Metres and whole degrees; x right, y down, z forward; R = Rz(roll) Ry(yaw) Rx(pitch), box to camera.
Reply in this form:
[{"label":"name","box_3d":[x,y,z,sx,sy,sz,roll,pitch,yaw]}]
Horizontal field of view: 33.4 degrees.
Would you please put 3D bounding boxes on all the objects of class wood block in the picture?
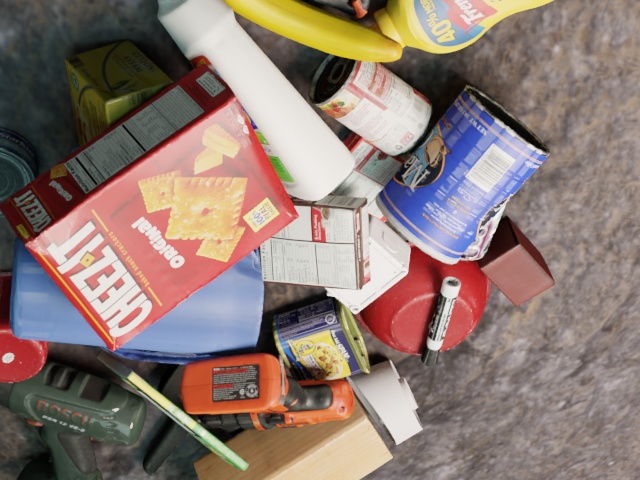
[{"label":"wood block","box_3d":[-0.032,0.261,1.260,0.206,0.090,0.090,-32,130,-2]}]

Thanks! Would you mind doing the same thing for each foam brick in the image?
[{"label":"foam brick","box_3d":[0.210,0.024,1.168,0.051,0.053,0.078,-35,124,18]}]

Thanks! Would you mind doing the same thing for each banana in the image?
[{"label":"banana","box_3d":[-0.024,-0.199,0.941,0.197,0.070,0.037,24,90,-11]}]

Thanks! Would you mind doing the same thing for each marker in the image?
[{"label":"marker","box_3d":[0.130,0.091,1.156,0.020,0.020,0.121,2,128,-11]}]

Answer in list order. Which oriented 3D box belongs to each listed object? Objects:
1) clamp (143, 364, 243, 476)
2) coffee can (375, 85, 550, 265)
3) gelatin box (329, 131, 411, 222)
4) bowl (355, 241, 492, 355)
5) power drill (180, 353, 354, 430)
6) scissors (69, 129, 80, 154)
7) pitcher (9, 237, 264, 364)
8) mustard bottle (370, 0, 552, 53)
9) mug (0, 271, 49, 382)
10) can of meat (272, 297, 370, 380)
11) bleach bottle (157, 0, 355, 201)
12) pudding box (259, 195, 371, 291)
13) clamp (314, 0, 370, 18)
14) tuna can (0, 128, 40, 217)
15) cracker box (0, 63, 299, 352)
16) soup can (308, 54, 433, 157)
[{"label":"clamp","box_3d":[-0.149,0.203,1.260,0.164,0.036,0.210,-13,129,-1]},{"label":"coffee can","box_3d":[0.135,-0.062,1.021,0.102,0.103,0.140,29,110,-28]},{"label":"gelatin box","box_3d":[0.052,-0.068,1.085,0.089,0.030,0.073,27,121,-26]},{"label":"bowl","box_3d":[0.120,0.077,1.193,0.162,0.055,0.162,-4,129,-6]},{"label":"power drill","box_3d":[-0.074,0.165,1.126,0.185,0.057,0.187,-10,163,17]},{"label":"scissors","box_3d":[-0.219,-0.074,1.045,0.096,0.016,0.202,22,122,-26]},{"label":"pitcher","box_3d":[-0.184,0.057,1.072,0.242,0.145,0.149,4,90,-15]},{"label":"mustard bottle","box_3d":[0.123,-0.223,0.956,0.192,0.058,0.096,-27,125,13]},{"label":"mug","box_3d":[-0.336,0.093,1.114,0.117,0.081,0.093,2,130,-9]},{"label":"can of meat","box_3d":[0.001,0.116,1.204,0.084,0.057,0.102,-19,128,8]},{"label":"bleach bottle","box_3d":[-0.071,-0.147,0.971,0.068,0.103,0.250,-45,119,-9]},{"label":"pudding box","box_3d":[-0.007,0.001,1.081,0.114,0.039,0.090,5,111,24]},{"label":"clamp","box_3d":[0.005,-0.268,0.914,0.120,0.039,0.171,-28,133,24]},{"label":"tuna can","box_3d":[-0.315,-0.064,1.026,0.086,0.034,0.086,-4,128,-6]},{"label":"cracker box","box_3d":[-0.141,-0.024,0.931,0.213,0.072,0.164,-37,138,-10]},{"label":"soup can","box_3d":[0.049,-0.132,1.010,0.102,0.068,0.069,31,117,-29]}]
